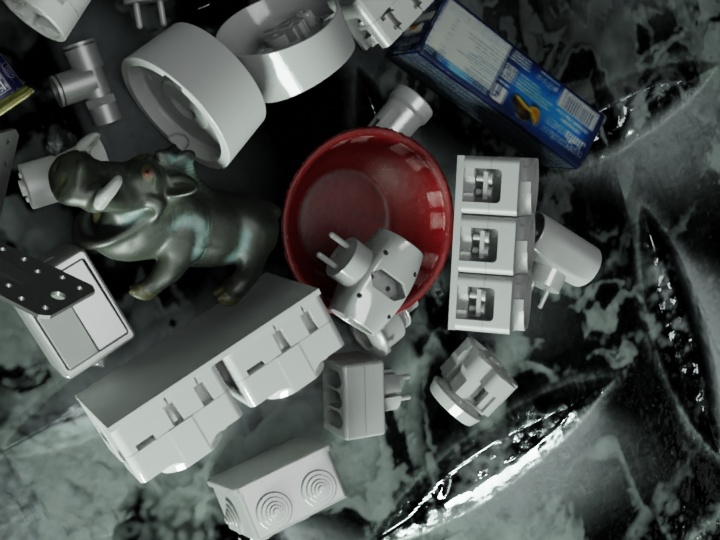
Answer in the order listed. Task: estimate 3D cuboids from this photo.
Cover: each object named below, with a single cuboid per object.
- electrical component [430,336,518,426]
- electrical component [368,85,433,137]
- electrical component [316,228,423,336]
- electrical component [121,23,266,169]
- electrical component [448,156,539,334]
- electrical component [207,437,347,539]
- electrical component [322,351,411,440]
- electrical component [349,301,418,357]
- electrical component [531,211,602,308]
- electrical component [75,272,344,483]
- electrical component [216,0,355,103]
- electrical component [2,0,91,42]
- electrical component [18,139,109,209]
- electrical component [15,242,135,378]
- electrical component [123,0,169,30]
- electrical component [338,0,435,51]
[{"bbox_3d":[0.101,0.103,0.976,0.058,0.078,0.057,37,100,-27],"label":"electrical component"},{"bbox_3d":[0.033,-0.130,0.928,0.040,0.040,0.046,43,82,-25],"label":"electrical component"},{"bbox_3d":[0.000,0.000,0.861,0.079,0.043,0.077,36,80,-26],"label":"electrical component"},{"bbox_3d":[-0.120,-0.136,0.813,0.060,0.108,0.108,-48,115,-20],"label":"electrical component"},{"bbox_3d":[0.120,-0.024,0.947,0.062,0.089,0.150,4,96,15],"label":"electrical component"},{"bbox_3d":[-0.068,0.179,0.884,0.100,0.100,0.048,-23,94,-23],"label":"electrical component"},{"bbox_3d":[0.011,0.107,0.942,0.077,0.047,0.065,-5,99,-26],"label":"electrical component"},{"bbox_3d":[0.024,0.042,0.943,0.062,0.048,0.048,-38,112,-26],"label":"electrical component"},{"bbox_3d":[0.179,-0.003,1.015,0.077,0.044,0.079,28,83,-27],"label":"electrical component"},{"bbox_3d":[-0.115,0.082,0.842,0.186,0.105,0.060,-34,110,-19],"label":"electrical component"},{"bbox_3d":[-0.056,-0.178,0.845,0.099,0.099,0.064,-41,119,-17],"label":"electrical component"},{"bbox_3d":[-0.224,-0.201,0.779,0.055,0.055,0.047,38,75,-26],"label":"electrical component"},{"bbox_3d":[-0.222,-0.070,0.805,0.065,0.044,0.044,-19,105,-19],"label":"electrical component"},{"bbox_3d":[-0.215,0.036,0.809,0.062,0.061,0.096,-34,110,-19],"label":"electrical component"},{"bbox_3d":[-0.164,-0.223,0.812,0.077,0.043,0.079,-13,102,-25],"label":"electrical component"},{"bbox_3d":[0.024,-0.236,0.902,0.089,0.050,0.055,-48,115,-14],"label":"electrical component"}]
